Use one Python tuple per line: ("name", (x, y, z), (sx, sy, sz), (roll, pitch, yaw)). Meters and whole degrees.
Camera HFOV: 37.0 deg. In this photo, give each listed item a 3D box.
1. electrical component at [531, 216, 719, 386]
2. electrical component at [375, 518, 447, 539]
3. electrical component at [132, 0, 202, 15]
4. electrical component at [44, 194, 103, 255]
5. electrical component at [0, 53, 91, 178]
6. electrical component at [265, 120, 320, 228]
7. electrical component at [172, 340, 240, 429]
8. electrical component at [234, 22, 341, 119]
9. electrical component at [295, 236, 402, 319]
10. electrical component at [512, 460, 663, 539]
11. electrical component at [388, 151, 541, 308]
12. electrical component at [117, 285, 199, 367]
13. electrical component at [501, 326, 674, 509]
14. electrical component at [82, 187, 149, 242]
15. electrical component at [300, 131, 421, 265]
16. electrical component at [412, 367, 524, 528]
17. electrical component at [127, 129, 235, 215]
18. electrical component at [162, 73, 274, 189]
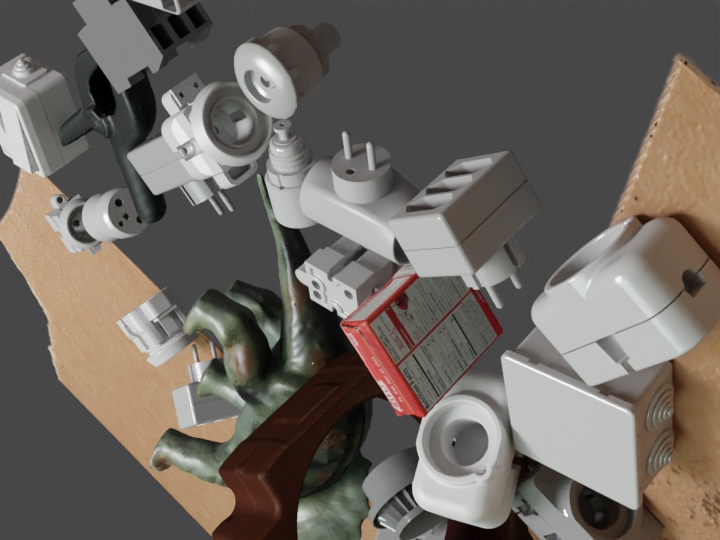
("electrical component", (0.136, 0.014, 0.554), (0.059, 0.054, 0.095), (49, 151, -2))
("electrical component", (0.079, 0.276, 0.910), (0.089, 0.061, 0.150), (-14, 119, 22))
("electrical component", (-0.135, -0.218, 0.630), (0.109, 0.056, 0.108), (25, 143, 35))
("electrical component", (-0.267, -0.044, 1.024), (0.066, 0.048, 0.055), (58, 157, -18))
("electrical component", (-0.284, -0.135, 0.920), (0.062, 0.061, 0.096), (29, 146, 30))
("electrical component", (-0.043, -0.064, 0.711), (0.040, 0.040, 0.078), (25, 143, 35))
("electrical component", (-0.143, 0.106, 1.029), (0.047, 0.066, 0.076), (-25, 76, 60))
("electrical component", (-0.037, -0.119, 0.614), (0.048, 0.062, 0.048), (33, 147, 25))
("electrical component", (0.000, 0.000, 0.714), (0.066, 0.055, 0.048), (29, 146, 29))
("electrical component", (0.149, 0.159, 0.715), (0.089, 0.050, 0.055), (47, 151, 2))
("electrical component", (0.067, -0.015, 0.597), (0.047, 0.066, 0.076), (-3, 123, 54))
("electrical component", (-0.192, 0.055, 1.032), (0.057, 0.058, 0.078), (55, 150, -6))
("electrical component", (0.137, 0.081, 0.638), (0.100, 0.048, 0.099), (23, 143, 36))
("electrical component", (-0.214, -0.049, 0.949), (0.055, 0.045, 0.045), (-6, 121, 54))
("electrical component", (0.003, -0.051, 0.661), (0.077, 0.044, 0.079), (28, 145, 31))
("electrical component", (0.073, 0.114, 0.695), (0.054, 0.095, 0.059), (10, 166, 26))
("electrical component", (-0.118, -0.073, 0.791), (0.083, 0.047, 0.075), (-10, 118, 57))
("electrical component", (-0.093, -0.095, 0.722), (0.078, 0.058, 0.057), (56, 152, -14))
